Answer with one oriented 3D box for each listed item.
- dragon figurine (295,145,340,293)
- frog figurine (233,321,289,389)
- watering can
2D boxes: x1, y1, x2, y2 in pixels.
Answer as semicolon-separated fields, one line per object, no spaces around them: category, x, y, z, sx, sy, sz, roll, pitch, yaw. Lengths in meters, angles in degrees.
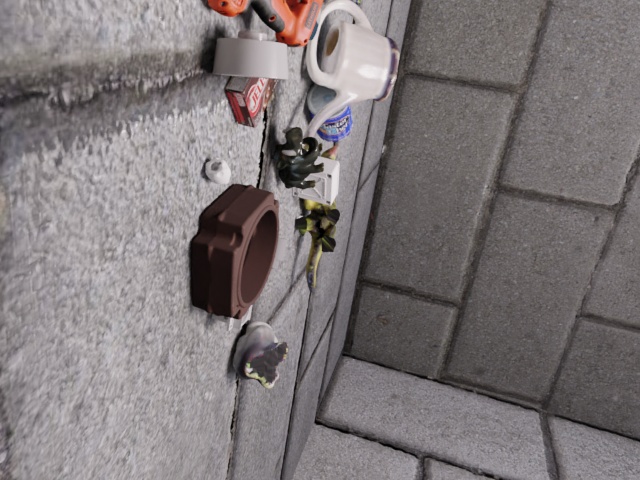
dragon figurine;0.005;-0.076;1.501;0.247;0.122;0.402;-72;173;-63
frog figurine;-0.147;0.249;1.183;0.161;0.123;0.136;-144;-127;-63
watering can;0.066;-0.370;1.173;0.104;0.224;0.349;0;-98;64
